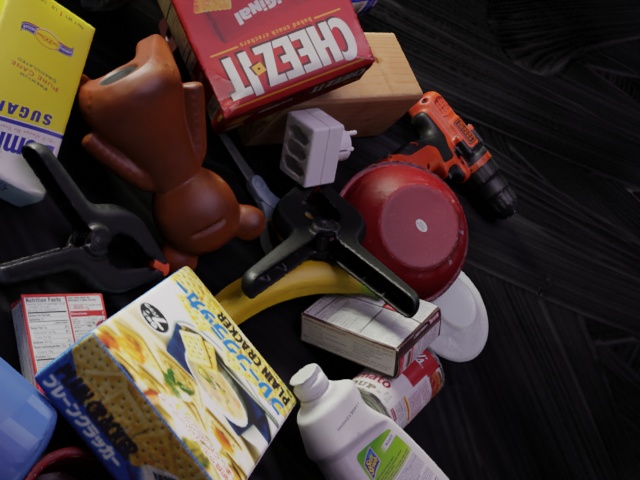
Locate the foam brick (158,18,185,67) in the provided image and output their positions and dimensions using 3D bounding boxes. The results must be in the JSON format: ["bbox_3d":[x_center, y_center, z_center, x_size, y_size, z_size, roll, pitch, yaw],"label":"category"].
[{"bbox_3d":[-0.125,-0.221,1.105,0.051,0.078,0.053,5,59,-36],"label":"foam brick"}]

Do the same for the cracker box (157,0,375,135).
[{"bbox_3d":[-0.065,-0.233,1.029,0.164,0.072,0.214,-23,87,-14],"label":"cracker box"}]

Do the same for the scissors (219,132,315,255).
[{"bbox_3d":[-0.049,-0.051,1.106,0.096,0.016,0.202,-7,69,-44],"label":"scissors"}]

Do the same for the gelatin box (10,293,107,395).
[{"bbox_3d":[-0.209,0.088,0.874,0.073,0.030,0.089,0,64,-38],"label":"gelatin box"}]

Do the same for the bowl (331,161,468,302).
[{"bbox_3d":[0.094,-0.010,1.125,0.162,0.055,0.162,3,81,-18],"label":"bowl"}]

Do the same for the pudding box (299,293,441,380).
[{"bbox_3d":[0.049,0.082,1.045,0.114,0.039,0.089,18,35,29],"label":"pudding box"}]

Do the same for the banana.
[{"bbox_3d":[-0.034,0.048,1.019,0.197,0.070,0.037,-12,116,-26],"label":"banana"}]

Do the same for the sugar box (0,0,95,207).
[{"bbox_3d":[-0.260,-0.127,0.916,0.093,0.048,0.176,31,58,-42],"label":"sugar box"}]

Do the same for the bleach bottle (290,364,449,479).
[{"bbox_3d":[0.059,0.209,0.958,0.250,0.068,0.102,55,44,-16],"label":"bleach bottle"}]

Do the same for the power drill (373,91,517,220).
[{"bbox_3d":[0.142,-0.069,1.251,0.184,0.057,0.187,50,42,-3],"label":"power drill"}]

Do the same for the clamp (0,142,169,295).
[{"bbox_3d":[-0.200,-0.010,0.910,0.171,0.039,0.120,15,86,-47],"label":"clamp"}]

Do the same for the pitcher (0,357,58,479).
[{"bbox_3d":[-0.311,0.095,0.726,0.242,0.149,0.145,42,29,-15],"label":"pitcher"}]

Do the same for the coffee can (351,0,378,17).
[{"bbox_3d":[-0.008,-0.302,1.236,0.140,0.103,0.103,-22,79,-45],"label":"coffee can"}]

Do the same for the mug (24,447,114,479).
[{"bbox_3d":[-0.181,0.206,0.783,0.117,0.082,0.093,-7,69,-42],"label":"mug"}]

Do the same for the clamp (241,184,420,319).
[{"bbox_3d":[-0.007,0.001,1.027,0.164,0.036,0.210,5,33,-18],"label":"clamp"}]

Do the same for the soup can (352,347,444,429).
[{"bbox_3d":[0.067,0.149,1.038,0.068,0.069,0.102,54,44,2],"label":"soup can"}]

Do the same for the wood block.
[{"bbox_3d":[0.002,-0.168,1.169,0.205,0.090,0.091,-9,69,-43],"label":"wood block"}]
